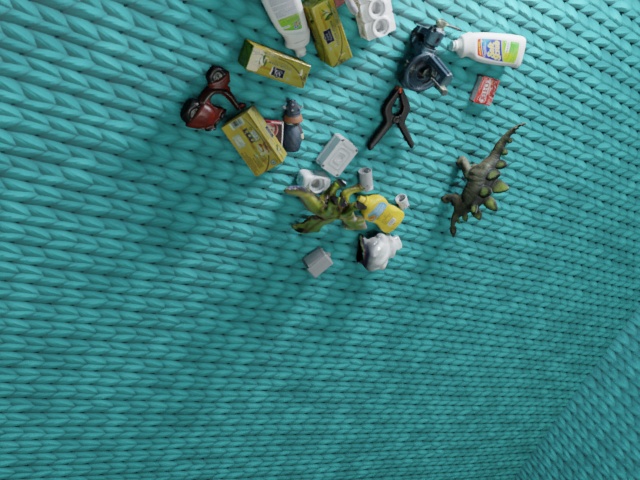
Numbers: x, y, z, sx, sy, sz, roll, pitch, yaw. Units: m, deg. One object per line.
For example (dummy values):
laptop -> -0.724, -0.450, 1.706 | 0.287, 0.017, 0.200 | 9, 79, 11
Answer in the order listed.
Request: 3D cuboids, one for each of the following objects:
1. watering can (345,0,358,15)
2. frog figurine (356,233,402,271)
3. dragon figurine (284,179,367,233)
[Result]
watering can -> 0.025, -0.742, 1.249 | 0.344, 0.105, 0.223 | 39, 99, -21
frog figurine -> 0.217, 0.041, 1.813 | 0.159, 0.124, 0.136 | -2, 101, -10
dragon figurine -> 0.005, -0.081, 1.615 | 0.410, 0.124, 0.238 | 5, 143, -37
